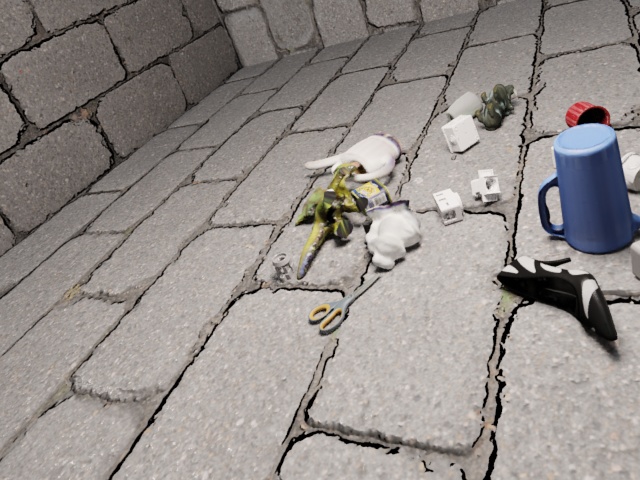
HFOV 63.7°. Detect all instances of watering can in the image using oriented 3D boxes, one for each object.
[{"bbox_3d":[0.118,-0.263,1.658,0.227,0.102,0.350,-37,34,-26],"label":"watering can"}]

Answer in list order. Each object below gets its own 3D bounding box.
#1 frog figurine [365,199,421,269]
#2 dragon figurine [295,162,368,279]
[{"bbox_3d":[0.178,-0.003,1.251,0.137,0.121,0.162,-5,69,11],"label":"frog figurine"},{"bbox_3d":[0.004,-0.073,1.449,0.415,0.121,0.242,-55,18,-16],"label":"dragon figurine"}]
